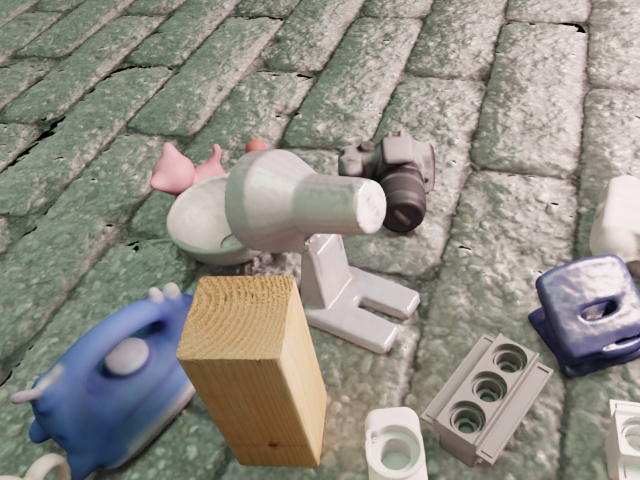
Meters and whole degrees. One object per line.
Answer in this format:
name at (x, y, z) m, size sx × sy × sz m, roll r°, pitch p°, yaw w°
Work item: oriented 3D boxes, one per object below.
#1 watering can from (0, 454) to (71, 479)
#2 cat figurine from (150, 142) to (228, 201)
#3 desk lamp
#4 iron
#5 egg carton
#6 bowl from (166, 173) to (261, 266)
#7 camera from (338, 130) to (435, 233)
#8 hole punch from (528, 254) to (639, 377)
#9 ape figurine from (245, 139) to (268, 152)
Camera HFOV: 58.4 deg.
watering can at (-0.282, 0.262, 0.482) m, size 0.101 × 0.194 × 0.173 m, roll -4°, pitch 45°, yaw 8°
cat figurine at (-0.201, -0.102, 0.880) m, size 0.128 × 0.118 × 0.067 m, roll -31°, pitch 48°, yaw -19°
desk lamp at (0.006, 0.002, 0.669) m, size 0.202 × 0.214 × 0.118 m, roll 19°, pitch 52°, yaw 27°
iron at (-0.209, 0.126, 0.639) m, size 0.118 × 0.142 × 0.259 m, roll 24°, pitch 54°, yaw 30°
egg carton at (0.398, -0.018, 0.715) m, size 0.107 × 0.069 × 0.150 m, roll 13°, pitch 49°, yaw 22°
bowl at (-0.127, -0.018, 0.813) m, size 0.167 × 0.075 × 0.167 m, roll -5°, pitch 45°, yaw 6°
camera at (0.096, -0.083, 0.816) m, size 0.143 × 0.101 × 0.137 m, roll -4°, pitch 45°, yaw 7°
hole punch at (0.297, 0.080, 0.622) m, size 0.108 × 0.091 × 0.101 m, roll -16°, pitch 45°, yaw -5°
ape figurine at (-0.091, -0.117, 0.892) m, size 0.078 × 0.092 × 0.076 m, roll -22°, pitch 46°, yaw -11°
